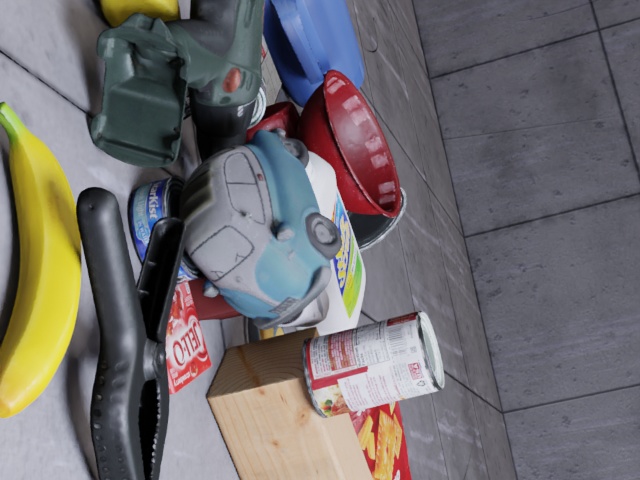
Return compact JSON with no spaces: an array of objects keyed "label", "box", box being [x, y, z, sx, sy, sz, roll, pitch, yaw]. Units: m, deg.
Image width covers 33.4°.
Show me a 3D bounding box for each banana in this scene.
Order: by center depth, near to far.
[{"label":"banana","box":[-0.172,0.016,0.638,0.069,0.037,0.198,23,50,-48]}]

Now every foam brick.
[{"label":"foam brick","box":[-0.080,0.040,0.932,0.078,0.051,0.053,9,67,-75]}]

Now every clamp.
[{"label":"clamp","box":[-0.119,0.072,0.700,0.164,0.036,0.210,-9,99,-80]}]

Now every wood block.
[{"label":"wood block","box":[-0.016,0.195,0.948,0.090,0.090,0.206,-71,144,-66]}]

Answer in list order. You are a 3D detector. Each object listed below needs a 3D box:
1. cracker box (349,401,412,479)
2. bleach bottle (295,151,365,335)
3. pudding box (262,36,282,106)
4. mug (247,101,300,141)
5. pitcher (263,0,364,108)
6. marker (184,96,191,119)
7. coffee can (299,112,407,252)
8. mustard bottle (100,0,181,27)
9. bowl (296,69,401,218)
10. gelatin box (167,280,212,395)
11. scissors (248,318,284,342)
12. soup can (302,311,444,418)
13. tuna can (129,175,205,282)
[{"label":"cracker box","box":[0.044,0.249,1.101,0.164,0.072,0.214,-35,115,-67]},{"label":"bleach bottle","box":[-0.007,0.001,1.016,0.251,0.068,0.102,72,28,-59]},{"label":"pudding box","box":[-0.080,-0.188,1.195,0.113,0.039,0.090,-75,149,-59]},{"label":"mug","box":[-0.046,-0.090,1.103,0.081,0.093,0.117,66,-10,-17]},{"label":"pitcher","box":[-0.022,-0.265,1.324,0.149,0.145,0.242,-56,148,-20]},{"label":"marker","box":[-0.125,-0.123,0.991,0.121,0.020,0.020,-58,132,-71]},{"label":"coffee can","box":[0.016,-0.067,1.203,0.140,0.103,0.102,51,0,31]},{"label":"mustard bottle","box":[-0.161,-0.270,0.914,0.096,0.058,0.191,44,35,-66]},{"label":"bowl","box":[0.022,-0.088,1.078,0.162,0.055,0.162,52,25,-36]},{"label":"gelatin box","box":[-0.115,0.074,0.804,0.089,0.030,0.073,-26,100,-76]},{"label":"scissors","box":[-0.049,0.062,1.107,0.201,0.016,0.096,-85,158,-54]},{"label":"soup can","box":[0.044,0.102,0.874,0.068,0.102,0.068,-16,90,-77]},{"label":"tuna can","box":[-0.120,-0.007,0.859,0.086,0.034,0.086,-14,90,-76]}]
